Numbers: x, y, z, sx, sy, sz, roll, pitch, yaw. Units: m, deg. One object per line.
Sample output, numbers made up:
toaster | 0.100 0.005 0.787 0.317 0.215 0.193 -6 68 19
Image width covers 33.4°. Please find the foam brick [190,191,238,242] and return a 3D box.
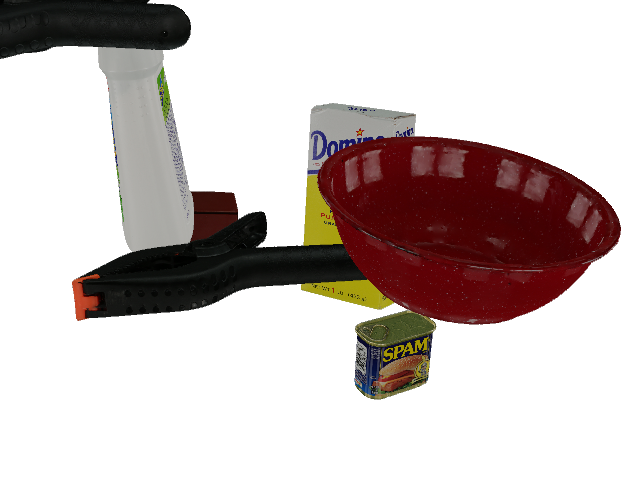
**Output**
foam brick | -0.130 -0.020 1.154 0.078 0.051 0.053 1 27 -8

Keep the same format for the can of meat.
can of meat | 0.092 0.145 1.345 0.101 0.084 0.058 -12 29 -29

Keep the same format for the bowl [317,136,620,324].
bowl | 0.075 -0.001 0.577 0.162 0.055 0.162 6 26 -3

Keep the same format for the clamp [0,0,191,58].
clamp | -0.165 -0.134 0.627 0.171 0.039 0.120 -4 22 -9

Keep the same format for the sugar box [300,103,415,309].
sugar box | 0.033 -0.033 0.978 0.093 0.176 0.048 12 18 33

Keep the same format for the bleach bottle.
bleach bottle | -0.159 -0.114 0.951 0.068 0.251 0.102 -6 37 -4

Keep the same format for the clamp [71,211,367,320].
clamp | -0.068 0.019 0.740 0.209 0.036 0.165 -16 19 -41
